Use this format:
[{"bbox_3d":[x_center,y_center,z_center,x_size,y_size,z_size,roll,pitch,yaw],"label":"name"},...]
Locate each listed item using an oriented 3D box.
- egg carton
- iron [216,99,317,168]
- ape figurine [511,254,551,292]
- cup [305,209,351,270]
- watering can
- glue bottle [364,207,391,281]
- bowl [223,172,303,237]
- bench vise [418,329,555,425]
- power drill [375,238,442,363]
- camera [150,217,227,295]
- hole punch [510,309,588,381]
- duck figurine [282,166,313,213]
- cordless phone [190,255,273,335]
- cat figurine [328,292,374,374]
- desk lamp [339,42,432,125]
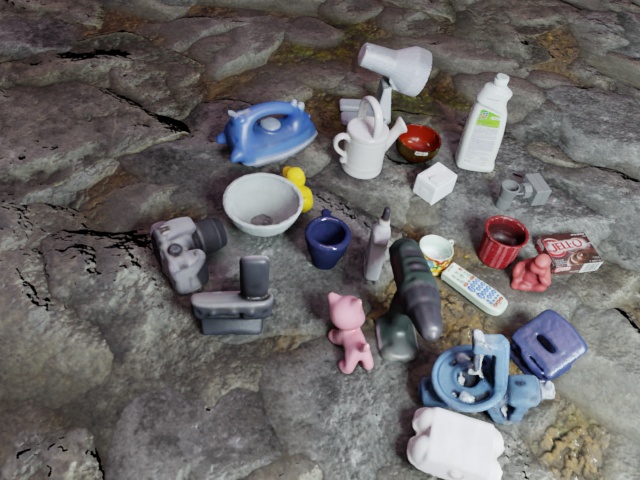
[{"bbox_3d":[0.215,0.331,0.908,0.150,0.069,0.107,15,48,6],"label":"egg carton"},{"bbox_3d":[-0.112,-0.274,1.355,0.259,0.141,0.118,-21,54,-25],"label":"iron"},{"bbox_3d":[0.439,0.062,1.168,0.076,0.092,0.077,-30,59,-30],"label":"ape figurine"},{"bbox_3d":[0.011,0.004,1.155,0.092,0.095,0.117,0,48,-8],"label":"cup"},{"bbox_3d":[0.116,-0.248,1.330,0.173,0.194,0.100,-31,59,-30],"label":"watering can"},{"bbox_3d":[0.116,0.000,1.121,0.037,0.173,0.078,8,48,-1],"label":"glue bottle"},{"bbox_3d":[-0.120,-0.062,1.208,0.167,0.075,0.167,4,48,-5],"label":"bowl"},{"bbox_3d":[0.279,0.208,0.927,0.208,0.220,0.121,-5,49,-13],"label":"bench vise"},{"bbox_3d":[0.154,0.121,0.994,0.075,0.208,0.229,1,48,-7],"label":"power drill"},{"bbox_3d":[-0.245,0.009,1.108,0.137,0.101,0.143,-21,55,-25],"label":"camera"},{"bbox_3d":[0.411,0.198,1.043,0.101,0.091,0.108,-21,54,-25],"label":"hole punch"},{"bbox_3d":[-0.054,-0.118,1.261,0.078,0.086,0.104,-20,54,-24],"label":"duck figurine"},{"bbox_3d":[-0.153,0.082,0.999,0.148,0.185,0.094,-3,49,-11],"label":"cordless phone"},{"bbox_3d":[0.056,0.154,1.011,0.067,0.118,0.127,-12,51,-18],"label":"cat figurine"},{"bbox_3d":[0.163,-0.397,1.457,0.203,0.213,0.118,1,48,-7],"label":"desk lamp"}]
